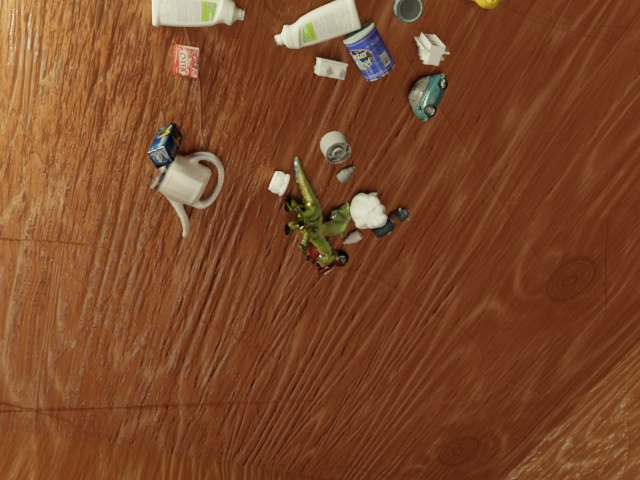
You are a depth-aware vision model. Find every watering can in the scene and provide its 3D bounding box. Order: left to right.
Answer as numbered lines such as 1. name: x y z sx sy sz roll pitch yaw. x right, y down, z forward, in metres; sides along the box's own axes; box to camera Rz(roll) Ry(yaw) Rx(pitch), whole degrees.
1. watering can: -0.467 -0.165 1.740 0.223 0.342 0.106 26 27 -20

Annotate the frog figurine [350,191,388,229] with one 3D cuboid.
1. frog figurine: 0.171 -0.092 1.825 0.122 0.135 0.163 24 28 -19

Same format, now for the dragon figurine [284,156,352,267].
1. dragon figurine: 0.006 -0.093 1.845 0.243 0.406 0.123 -4 14 -32
